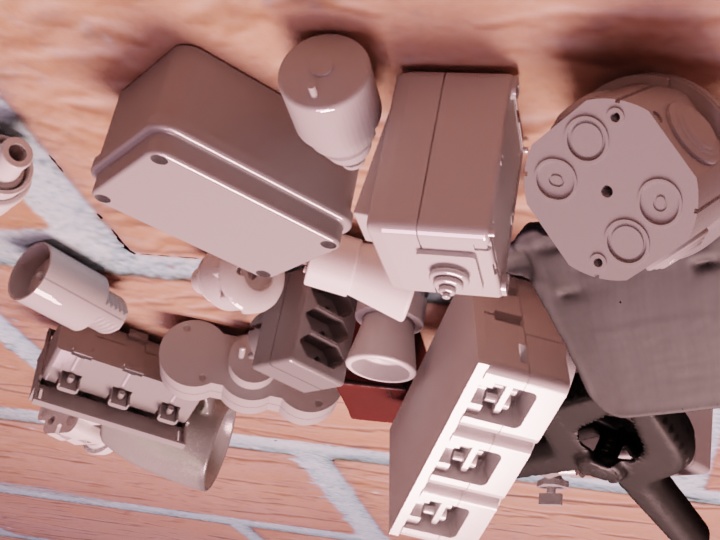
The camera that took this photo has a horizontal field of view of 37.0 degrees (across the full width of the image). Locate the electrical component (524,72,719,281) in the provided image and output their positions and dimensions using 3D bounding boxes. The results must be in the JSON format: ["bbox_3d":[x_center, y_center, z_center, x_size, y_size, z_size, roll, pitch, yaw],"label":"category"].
[{"bbox_3d":[0.112,-0.038,0.440,0.080,0.080,0.051,-12,-171,41],"label":"electrical component"}]

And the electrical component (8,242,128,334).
[{"bbox_3d":[-0.195,0.018,0.738,0.043,0.043,0.081,-9,148,37],"label":"electrical component"}]

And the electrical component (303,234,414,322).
[{"bbox_3d":[0.000,0.000,0.623,0.065,0.044,0.044,16,155,0],"label":"electrical component"}]

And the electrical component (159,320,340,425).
[{"bbox_3d":[-0.079,0.071,0.791,0.138,0.052,0.073,13,155,-4],"label":"electrical component"}]

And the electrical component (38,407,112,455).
[{"bbox_3d":[-0.251,0.137,0.999,0.078,0.058,0.057,-9,146,37],"label":"electrical component"}]

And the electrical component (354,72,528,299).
[{"bbox_3d":[0.036,-0.032,0.472,0.061,0.096,0.061,4,155,16],"label":"electrical component"}]

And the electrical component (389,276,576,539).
[{"bbox_3d":[0.070,0.085,0.647,0.062,0.089,0.150,15,127,-9],"label":"electrical component"}]

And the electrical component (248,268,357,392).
[{"bbox_3d":[-0.047,0.042,0.700,0.047,0.065,0.077,30,149,-35],"label":"electrical component"}]

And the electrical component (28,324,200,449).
[{"bbox_3d":[-0.187,0.084,0.842,0.121,0.078,0.063,21,124,-21],"label":"electrical component"}]

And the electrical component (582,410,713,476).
[{"bbox_3d":[0.191,0.109,0.745,0.061,0.061,0.096,28,152,-34],"label":"electrical component"}]

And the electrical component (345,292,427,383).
[{"bbox_3d":[0.017,0.038,0.676,0.045,0.055,0.045,9,155,4],"label":"electrical component"}]

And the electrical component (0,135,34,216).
[{"bbox_3d":[-0.199,-0.054,0.587,0.043,0.043,0.062,28,149,-32],"label":"electrical component"}]

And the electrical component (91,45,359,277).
[{"bbox_3d":[-0.064,-0.048,0.526,0.113,0.057,0.078,26,151,-30],"label":"electrical component"}]

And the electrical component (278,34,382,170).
[{"bbox_3d":[-0.010,-0.070,0.478,0.040,0.040,0.078,5,155,13],"label":"electrical component"}]

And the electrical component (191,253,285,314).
[{"bbox_3d":[-0.080,0.004,0.662,0.048,0.048,0.062,30,156,-35],"label":"electrical component"}]
